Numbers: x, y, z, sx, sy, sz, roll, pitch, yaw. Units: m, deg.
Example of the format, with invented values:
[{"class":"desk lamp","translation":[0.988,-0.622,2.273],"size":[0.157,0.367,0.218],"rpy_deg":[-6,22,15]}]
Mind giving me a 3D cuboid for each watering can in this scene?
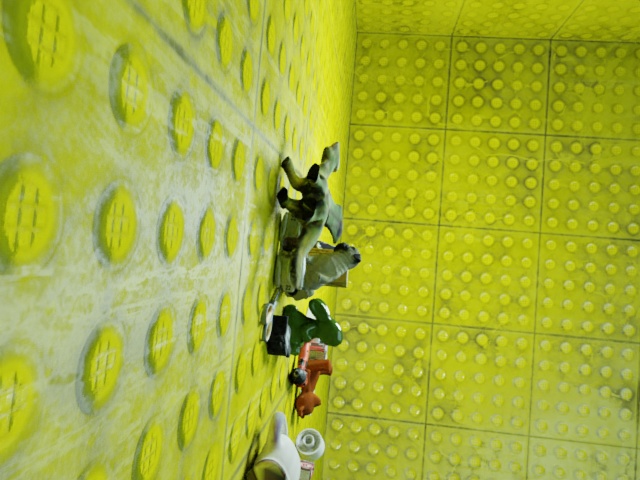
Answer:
[{"class":"watering can","translation":[-0.100,0.581,1.174],"size":[0.224,0.104,0.348],"rpy_deg":[-6,95,-83]}]

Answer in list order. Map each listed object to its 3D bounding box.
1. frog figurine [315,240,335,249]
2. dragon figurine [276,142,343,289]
[{"class":"frog figurine","translation":[-0.021,0.084,1.775],"size":[0.157,0.122,0.140],"rpy_deg":[-48,-158,25]},{"class":"dragon figurine","translation":[0.004,-0.063,1.256],"size":[0.240,0.122,0.416],"rpy_deg":[30,59,-54]}]
